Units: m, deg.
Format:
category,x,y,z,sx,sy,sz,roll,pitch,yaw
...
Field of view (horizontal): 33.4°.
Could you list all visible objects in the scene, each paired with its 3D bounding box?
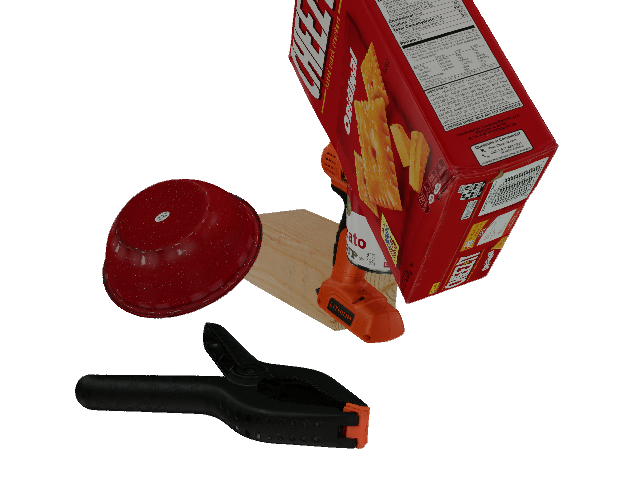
category,x,y,z,sx,sy,sz,roll,pitch,yaw
cracker box,0.050,-0.091,0.676,0.072,0.214,0.164,-19,-24,-15
wood block,-0.003,0.031,1.301,0.090,0.090,0.206,-7,19,-33
clamp,-0.053,0.109,0.803,0.210,0.036,0.164,10,18,23
soup can,0.055,-0.032,0.879,0.068,0.102,0.068,0,27,0
bowl,-0.138,-0.006,0.997,0.162,0.162,0.055,0,-41,21
power drill,0.059,0.005,1.079,0.057,0.188,0.185,-8,27,-32
